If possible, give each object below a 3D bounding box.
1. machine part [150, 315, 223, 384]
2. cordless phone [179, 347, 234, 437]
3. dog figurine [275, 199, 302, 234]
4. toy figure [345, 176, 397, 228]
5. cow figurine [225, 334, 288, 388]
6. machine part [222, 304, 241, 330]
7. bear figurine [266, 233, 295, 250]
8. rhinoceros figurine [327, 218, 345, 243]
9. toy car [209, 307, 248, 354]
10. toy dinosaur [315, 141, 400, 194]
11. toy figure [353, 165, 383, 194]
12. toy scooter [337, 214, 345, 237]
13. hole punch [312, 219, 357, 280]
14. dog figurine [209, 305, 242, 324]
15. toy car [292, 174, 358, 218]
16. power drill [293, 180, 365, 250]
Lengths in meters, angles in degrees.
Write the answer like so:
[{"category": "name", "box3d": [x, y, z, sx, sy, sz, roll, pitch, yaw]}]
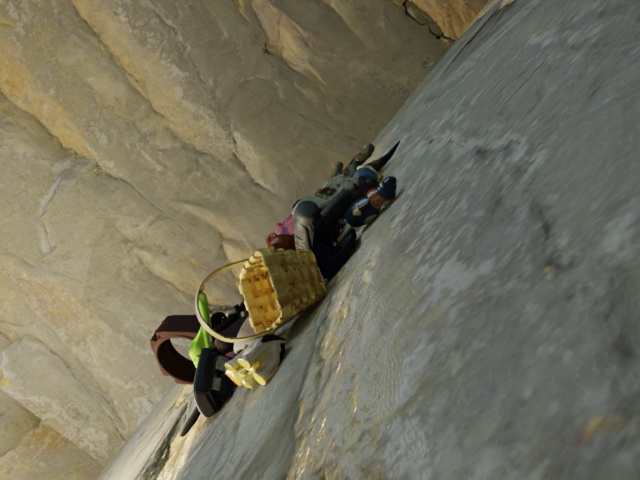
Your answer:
[{"category": "machine part", "box3d": [-0.360, 0.311, 1.507, 0.087, 0.202, 0.200, -72, -24, -57]}, {"category": "cordless phone", "box3d": [-0.270, 0.352, 1.226, 0.184, 0.089, 0.147, -56, 20, 29]}, {"category": "dog figurine", "box3d": [-0.054, -0.025, 1.693, 0.108, 0.191, 0.219, -11, -5, -26]}, {"category": "toy figure", "box3d": [0.117, -0.082, 1.165, 0.154, 0.058, 0.064, -39, 17, 42]}, {"category": "cow figurine", "box3d": [-0.122, 0.222, 1.009, 0.098, 0.068, 0.167, -48, 6, -32]}, {"category": "machine part", "box3d": [-0.235, 0.229, 1.404, 0.139, 0.039, 0.084, -63, -27, -62]}, {"category": "bear figurine", "box3d": [-0.105, 0.069, 1.333, 0.132, 0.120, 0.195, 23, -110, -69]}, {"category": "rhinoceros figurine", "box3d": [-0.003, -0.004, 1.414, 0.190, 0.112, 0.073, -63, 36, 15]}, {"category": "toy car", "box3d": [-0.177, 0.212, 1.287, 0.202, 0.089, 0.053, -35, -46, -57]}, {"category": "toy dinosaur", "box3d": [0.103, -0.192, 1.763, 0.405, 0.131, 0.192, -33, 31, 60]}, {"category": "toy figure", "box3d": [0.126, -0.167, 1.550, 0.089, 0.082, 0.180, -47, 8, 17]}, {"category": "toy scooter", "box3d": [0.017, -0.032, 1.562, 0.135, 0.075, 0.184, -47, 3, 33]}, {"category": "hole punch", "box3d": [0.026, 0.022, 1.154, 0.142, 0.092, 0.115, -85, 6, -76]}, {"category": "dog figurine", "box3d": [-0.294, 0.265, 1.654, 0.121, 0.172, 0.190, -41, 9, -20]}, {"category": "toy car", "box3d": [0.015, -0.104, 1.372, 0.202, 0.056, 0.074, -37, 36, -27]}, {"category": "power drill", "box3d": [0.020, -0.036, 1.299, 0.207, 0.086, 0.231, -38, -35, -17]}]
